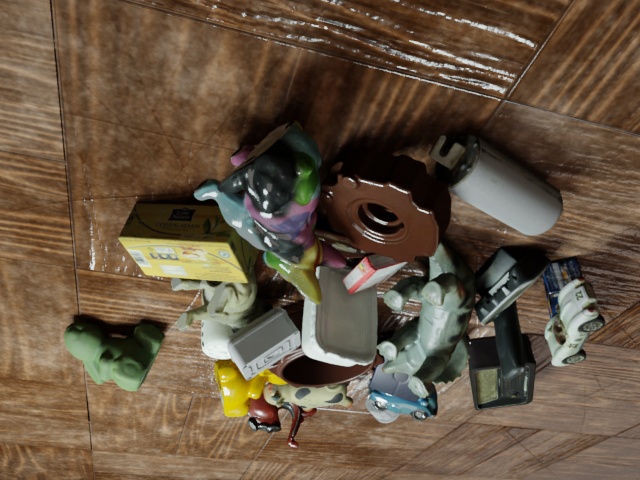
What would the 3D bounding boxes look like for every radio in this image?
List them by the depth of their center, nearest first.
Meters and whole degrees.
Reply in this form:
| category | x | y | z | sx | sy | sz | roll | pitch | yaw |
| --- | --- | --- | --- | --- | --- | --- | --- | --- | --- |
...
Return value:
| category | x | y | z | sx | sy | sz | roll | pitch | yaw |
| --- | --- | --- | --- | --- | --- | --- | --- | --- | --- |
| radio | 0.392 | 0.291 | 1.166 | 0.131 | 0.073 | 0.229 | -10 | 142 | 11 |

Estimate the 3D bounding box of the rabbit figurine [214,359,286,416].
| category | x | y | z | sx | sy | sz | roll | pitch | yaw |
| --- | --- | --- | --- | --- | --- | --- | --- | --- | --- |
| rabbit figurine | -0.129 | 0.267 | 1.116 | 0.173 | 0.122 | 0.162 | -5 | 134 | -18 |

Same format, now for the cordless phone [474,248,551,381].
| category | x | y | z | sx | sy | sz | roll | pitch | yaw |
| --- | --- | --- | --- | --- | --- | --- | --- | --- | --- |
| cordless phone | 0.312 | 0.118 | 0.857 | 0.089 | 0.184 | 0.146 | 14 | 140 | -11 |

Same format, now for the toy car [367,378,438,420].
| category | x | y | z | sx | sy | sz | roll | pitch | yaw |
| --- | --- | --- | --- | --- | --- | --- | --- | --- | --- |
| toy car | 0.189 | 0.323 | 1.194 | 0.162 | 0.109 | 0.102 | 11 | 118 | 2 |

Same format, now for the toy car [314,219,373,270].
| category | x | y | z | sx | sy | sz | roll | pitch | yaw |
| --- | --- | --- | --- | --- | --- | --- | --- | --- | --- |
| toy car | -0.002 | -0.002 | 0.802 | 0.202 | 0.053 | 0.089 | 17 | 136 | -20 |

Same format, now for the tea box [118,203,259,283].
| category | x | y | z | sx | sy | sz | roll | pitch | yaw |
| --- | --- | --- | --- | --- | --- | --- | --- | --- | --- |
| tea box | -0.183 | 0.004 | 0.766 | 0.170 | 0.068 | 0.098 | 3 | 144 | 13 |

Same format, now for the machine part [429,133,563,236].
| category | x | y | z | sx | sy | sz | roll | pitch | yaw |
| --- | --- | --- | --- | --- | --- | --- | --- | --- | --- |
| machine part | 0.235 | -0.069 | 0.702 | 0.243 | 0.079 | 0.079 | 22 | 136 | -29 |

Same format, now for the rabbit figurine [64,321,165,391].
| category | x | y | z | sx | sy | sz | roll | pitch | yaw |
| --- | --- | --- | --- | --- | --- | --- | --- | --- | --- |
| rabbit figurine | -0.406 | 0.210 | 1.039 | 0.170 | 0.121 | 0.159 | 27 | 144 | -6 |

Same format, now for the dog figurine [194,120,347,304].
| category | x | y | z | sx | sy | sz | roll | pitch | yaw |
| --- | --- | --- | --- | --- | --- | --- | --- | --- | --- |
| dog figurine | -0.031 | -0.022 | 0.669 | 0.192 | 0.108 | 0.219 | -14 | 124 | 47 |

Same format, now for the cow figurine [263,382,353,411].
| category | x | y | z | sx | sy | sz | roll | pitch | yaw |
| --- | --- | --- | --- | --- | --- | --- | --- | --- | --- |
| cow figurine | -0.034 | 0.338 | 1.208 | 0.195 | 0.085 | 0.127 | -9 | 147 | 14 |

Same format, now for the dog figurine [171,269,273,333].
| category | x | y | z | sx | sy | sz | roll | pitch | yaw |
| --- | --- | --- | --- | --- | --- | --- | --- | --- | --- |
| dog figurine | -0.125 | 0.091 | 0.897 | 0.172 | 0.121 | 0.190 | -26 | 150 | 33 |

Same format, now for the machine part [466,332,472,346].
| category | x | y | z | sx | sy | sz | roll | pitch | yaw |
| --- | --- | --- | --- | --- | --- | --- | --- | --- | --- |
| machine part | 0.267 | 0.224 | 1.109 | 0.084 | 0.039 | 0.138 | 10 | 143 | -1 |

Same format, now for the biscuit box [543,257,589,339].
| category | x | y | z | sx | sy | sz | roll | pitch | yaw |
| --- | --- | --- | --- | --- | --- | --- | --- | --- | --- |
| biscuit box | 0.437 | 0.113 | 0.951 | 0.059 | 0.063 | 0.202 | -15 | 139 | 18 |

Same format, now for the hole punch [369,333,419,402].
| category | x | y | z | sx | sy | sz | roll | pitch | yaw |
| --- | --- | --- | --- | --- | --- | --- | --- | --- | --- |
| hole punch | 0.166 | 0.258 | 1.092 | 0.142 | 0.092 | 0.115 | 18 | 139 | 5 |

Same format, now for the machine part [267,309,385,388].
| category | x | y | z | sx | sy | sz | roll | pitch | yaw |
| --- | --- | --- | --- | --- | --- | --- | --- | --- | --- |
| machine part | 0.009 | 0.206 | 1.020 | 0.202 | 0.087 | 0.200 | -21 | 143 | 14 |

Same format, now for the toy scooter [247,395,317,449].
| category | x | y | z | sx | sy | sz | roll | pitch | yaw |
| --- | --- | --- | --- | --- | --- | --- | --- | --- | --- |
| toy scooter | -0.097 | 0.420 | 1.269 | 0.184 | 0.135 | 0.075 | 9 | 142 | -11 |

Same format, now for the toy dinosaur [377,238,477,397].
| category | x | y | z | sx | sy | sz | roll | pitch | yaw |
| --- | --- | --- | --- | --- | --- | --- | --- | --- | --- |
| toy dinosaur | 0.199 | 0.112 | 0.892 | 0.131 | 0.192 | 0.404 | 31 | 128 | 29 |

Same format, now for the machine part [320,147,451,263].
| category | x | y | z | sx | sy | sz | roll | pitch | yaw |
| --- | --- | --- | --- | --- | --- | --- | --- | --- | --- |
| machine part | 0.084 | -0.040 | 0.701 | 0.179 | 0.056 | 0.179 | 21 | 150 | 13 |

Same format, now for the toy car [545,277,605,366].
| category | x | y | z | sx | sy | sz | roll | pitch | yaw |
| --- | --- | --- | --- | --- | --- | --- | --- | --- | --- |
| toy car | 0.407 | 0.137 | 0.869 | 0.056 | 0.073 | 0.201 | -5 | 142 | 7 |
